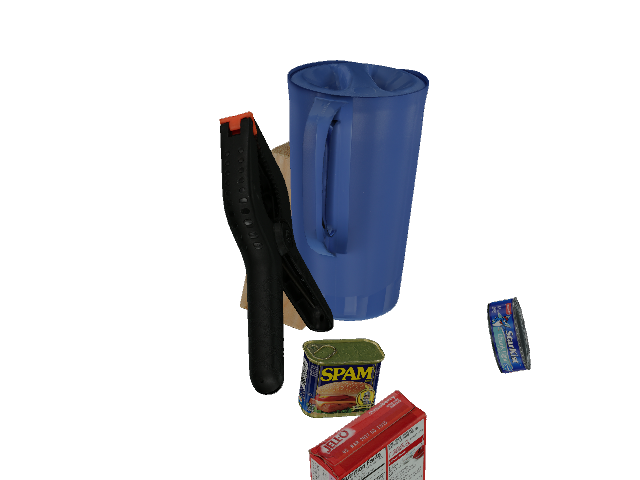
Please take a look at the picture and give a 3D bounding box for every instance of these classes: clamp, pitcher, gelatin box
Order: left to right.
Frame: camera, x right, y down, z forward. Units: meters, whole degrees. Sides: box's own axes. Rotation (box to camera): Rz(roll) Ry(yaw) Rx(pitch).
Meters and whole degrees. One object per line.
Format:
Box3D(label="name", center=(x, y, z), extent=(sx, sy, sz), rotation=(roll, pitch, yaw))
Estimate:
Box3D(label="clamp", center=(-0.038, 0.003, 0.851), extent=(0.036, 0.210, 0.164), rotation=(-11, 3, 17))
Box3D(label="pitcher", center=(0.026, -0.045, 1.036), extent=(0.149, 0.243, 0.145), rotation=(-8, 25, -23))
Box3D(label="gelatin box", center=(0.029, 0.145, 0.654), extent=(0.073, 0.089, 0.030), rotation=(-30, 45, -30))

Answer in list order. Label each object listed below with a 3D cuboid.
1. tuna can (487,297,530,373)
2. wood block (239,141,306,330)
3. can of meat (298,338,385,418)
Box3D(label="tuna can", center=(0.220, 0.111, 1.244), extent=(0.034, 0.086, 0.086), rotation=(-12, -3, 15))
Box3D(label="wood block", center=(-0.025, -0.010, 1.308), extent=(0.090, 0.206, 0.090), rotation=(19, 22, 16))
Box3D(label="can of meat", center=(0.025, 0.176, 1.357), extent=(0.102, 0.084, 0.057), rotation=(0, 24, -17))
